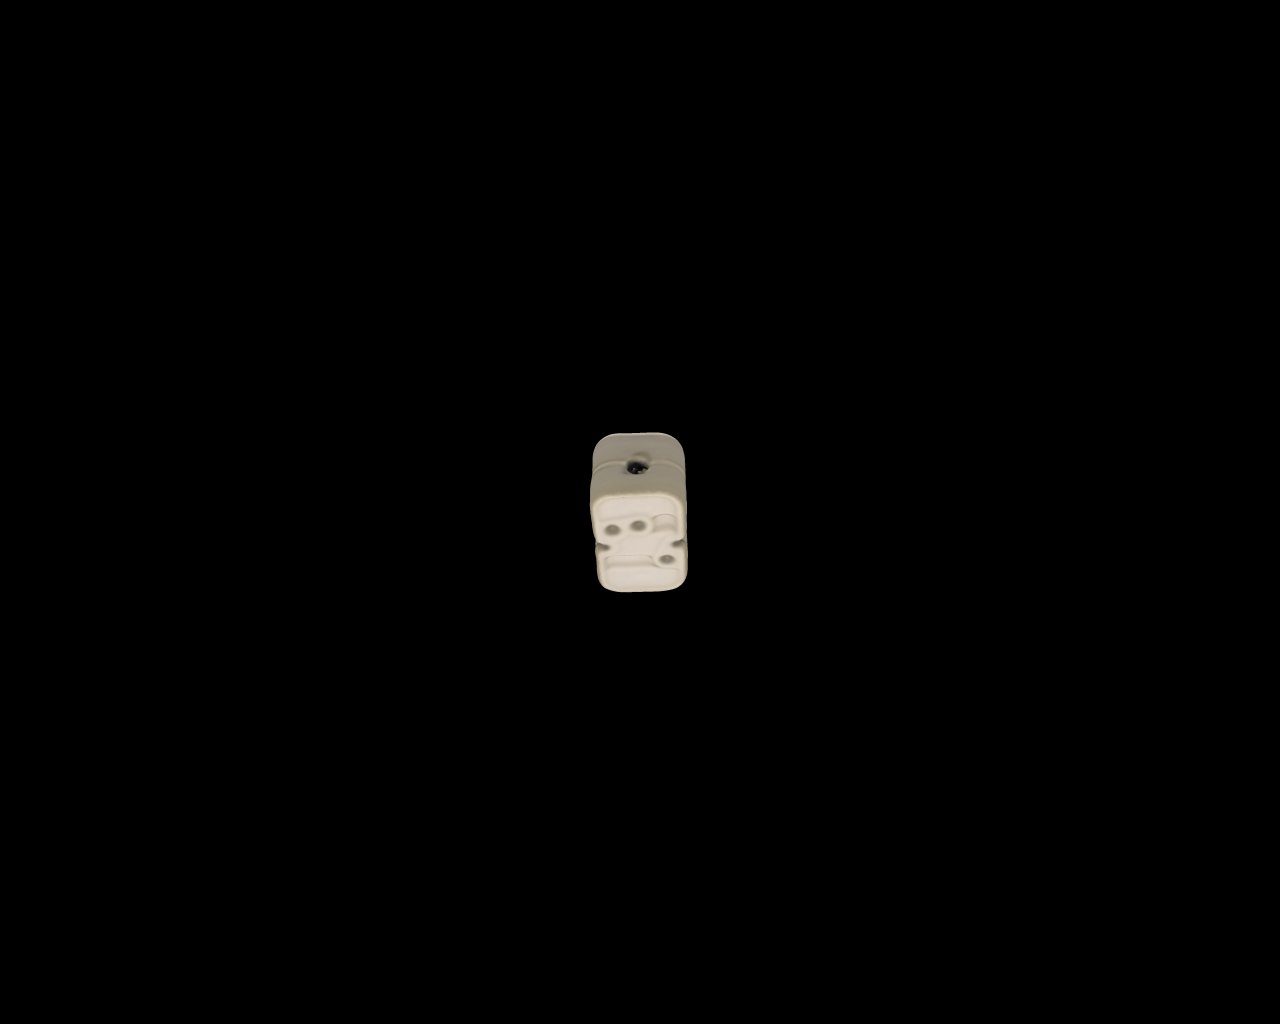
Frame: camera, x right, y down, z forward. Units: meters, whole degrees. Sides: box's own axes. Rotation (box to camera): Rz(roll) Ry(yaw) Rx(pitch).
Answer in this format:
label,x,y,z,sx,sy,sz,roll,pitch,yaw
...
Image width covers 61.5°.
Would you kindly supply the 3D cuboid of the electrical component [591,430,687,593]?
label,x,y,z,sx,sy,sz,roll,pitch,yaw
electrical component,0.001,-0.003,0.650,0.054,0.059,0.095,-2,-40,2
